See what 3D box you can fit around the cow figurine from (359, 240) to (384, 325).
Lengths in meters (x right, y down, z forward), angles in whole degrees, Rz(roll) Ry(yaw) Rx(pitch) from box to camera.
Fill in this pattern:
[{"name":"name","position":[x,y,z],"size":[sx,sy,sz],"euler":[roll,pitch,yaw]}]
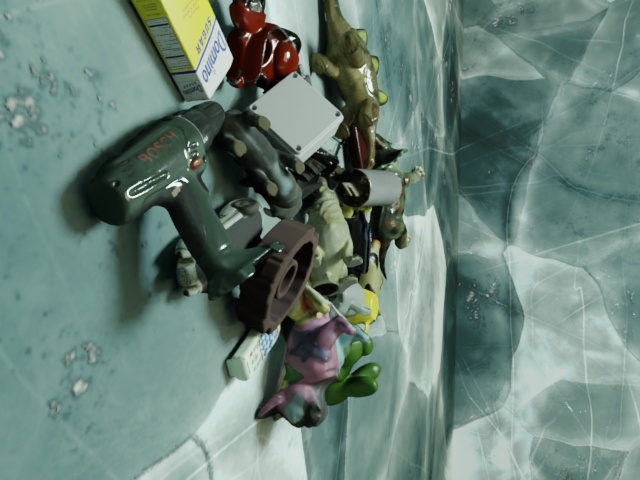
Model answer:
[{"name":"cow figurine","position":[0.108,0.110,1.260],"size":[0.127,0.086,0.194],"euler":[-54,141,-63]}]

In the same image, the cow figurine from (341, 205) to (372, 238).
[{"name":"cow figurine","position":[0.083,-0.043,1.198],"size":[0.098,0.068,0.167],"euler":[72,19,-65]}]

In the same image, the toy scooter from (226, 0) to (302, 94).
[{"name":"toy scooter","position":[-0.091,-0.270,0.798],"size":[0.183,0.075,0.135],"euler":[30,72,-68]}]

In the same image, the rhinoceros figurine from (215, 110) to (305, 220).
[{"name":"rhinoceros figurine","position":[-0.085,-0.101,0.783],"size":[0.073,0.112,0.190],"euler":[-52,128,-20]}]

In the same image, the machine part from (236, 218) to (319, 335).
[{"name":"machine part","position":[-0.064,0.053,0.814],"size":[0.179,0.056,0.179],"euler":[-60,166,-26]}]

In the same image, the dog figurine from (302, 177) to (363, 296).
[{"name":"dog figurine","position":[0.002,-0.004,1.016],"size":[0.172,0.121,0.191],"euler":[123,-33,-46]}]

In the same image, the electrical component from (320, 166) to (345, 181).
[{"name":"electrical component","position":[0.016,-0.132,1.075],"size":[0.045,0.078,0.102],"euler":[-51,174,22]}]

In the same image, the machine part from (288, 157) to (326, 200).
[{"name":"machine part","position":[-0.030,-0.094,0.894],"size":[0.039,0.084,0.139],"euler":[57,-17,10]}]

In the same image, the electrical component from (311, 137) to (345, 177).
[{"name":"electrical component","position":[-0.016,-0.179,0.999],"size":[0.119,0.048,0.075],"euler":[27,54,-20]}]

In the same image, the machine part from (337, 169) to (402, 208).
[{"name":"machine part","position":[0.104,-0.106,1.099],"size":[0.243,0.079,0.079],"euler":[-9,99,-59]}]

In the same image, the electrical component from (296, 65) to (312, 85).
[{"name":"electrical component","position":[-0.034,-0.274,0.998],"size":[0.063,0.021,0.093],"euler":[-60,144,-49]}]

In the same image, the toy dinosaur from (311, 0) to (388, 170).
[{"name":"toy dinosaur","position":[0.060,-0.370,1.122],"size":[0.198,0.105,0.470],"euler":[-40,120,-65]}]

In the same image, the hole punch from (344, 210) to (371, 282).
[{"name":"hole punch","position":[0.047,0.015,1.087],"size":[0.092,0.116,0.142],"euler":[33,60,-73]}]

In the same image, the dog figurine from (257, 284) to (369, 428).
[{"name":"dog figurine","position":[-0.034,0.205,0.913],"size":[0.219,0.192,0.108],"euler":[-50,153,-5]}]

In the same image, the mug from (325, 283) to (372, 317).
[{"name":"mug","position":[0.049,0.124,1.084],"size":[0.080,0.110,0.107],"euler":[-58,159,6]}]

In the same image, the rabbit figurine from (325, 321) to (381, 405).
[{"name":"rabbit figurine","position":[0.039,0.246,1.048],"size":[0.121,0.159,0.170],"euler":[-58,158,-67]}]

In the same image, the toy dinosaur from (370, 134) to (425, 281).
[{"name":"toy dinosaur","position":[0.170,-0.085,1.377],"size":[0.192,0.131,0.404],"euler":[-3,97,-55]}]

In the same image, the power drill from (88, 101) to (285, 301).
[{"name":"power drill","position":[-0.131,-0.049,0.621],"size":[0.207,0.086,0.232],"euler":[59,38,-12]}]

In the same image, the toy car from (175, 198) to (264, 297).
[{"name":"toy car","position":[-0.133,0.003,0.727],"size":[0.202,0.056,0.073],"euler":[-48,140,-56]}]

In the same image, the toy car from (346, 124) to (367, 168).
[{"name":"toy car","position":[0.086,-0.200,1.245],"size":[0.089,0.053,0.202],"euler":[-34,117,-58]}]
